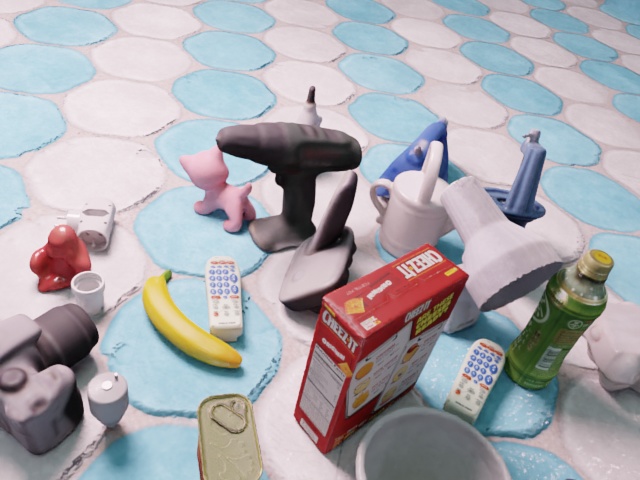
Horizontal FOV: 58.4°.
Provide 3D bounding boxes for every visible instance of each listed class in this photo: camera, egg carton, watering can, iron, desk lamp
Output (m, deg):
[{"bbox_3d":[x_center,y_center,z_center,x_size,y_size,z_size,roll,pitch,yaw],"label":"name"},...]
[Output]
[{"bbox_3d":[-0.306,0.131,0.629,0.143,0.101,0.137,31,43,20],"label":"camera"},{"bbox_3d":[0.436,0.150,0.830,0.107,0.069,0.150,7,41,-7],"label":"egg carton"},{"bbox_3d":[0.170,-0.067,0.913,0.173,0.194,0.101,3,41,-12],"label":"watering can"},{"bbox_3d":[0.198,-0.161,1.068,0.118,0.141,0.259,24,42,13],"label":"iron"},{"bbox_3d":[0.206,0.033,0.791,0.118,0.213,0.202,-14,47,-28],"label":"desk lamp"}]

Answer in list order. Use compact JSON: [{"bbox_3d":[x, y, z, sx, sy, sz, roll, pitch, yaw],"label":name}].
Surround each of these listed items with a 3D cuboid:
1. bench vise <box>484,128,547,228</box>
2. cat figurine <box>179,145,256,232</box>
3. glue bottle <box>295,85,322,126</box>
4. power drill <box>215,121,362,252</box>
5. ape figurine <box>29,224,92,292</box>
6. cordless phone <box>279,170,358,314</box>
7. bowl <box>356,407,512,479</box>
[{"bbox_3d":[0.326,-0.051,0.916,0.122,0.220,0.207,-3,43,-17],"label":"bench vise"},{"bbox_3d":[-0.160,-0.092,0.912,0.127,0.118,0.067,27,42,17],"label":"cat figurine"},{"bbox_3d":[-0.025,-0.196,1.025,0.037,0.173,0.078,33,44,23],"label":"glue bottle"},{"bbox_3d":[-0.051,-0.086,0.864,0.230,0.208,0.075,-12,46,-27],"label":"power drill"},{"bbox_3d":[-0.339,0.019,0.757,0.077,0.092,0.076,20,41,9],"label":"ape figurine"},{"bbox_3d":[0.007,0.003,0.795,0.094,0.185,0.147,14,40,1],"label":"cordless phone"},{"bbox_3d":[0.113,0.267,0.605,0.167,0.075,0.167,8,41,-6],"label":"bowl"}]
